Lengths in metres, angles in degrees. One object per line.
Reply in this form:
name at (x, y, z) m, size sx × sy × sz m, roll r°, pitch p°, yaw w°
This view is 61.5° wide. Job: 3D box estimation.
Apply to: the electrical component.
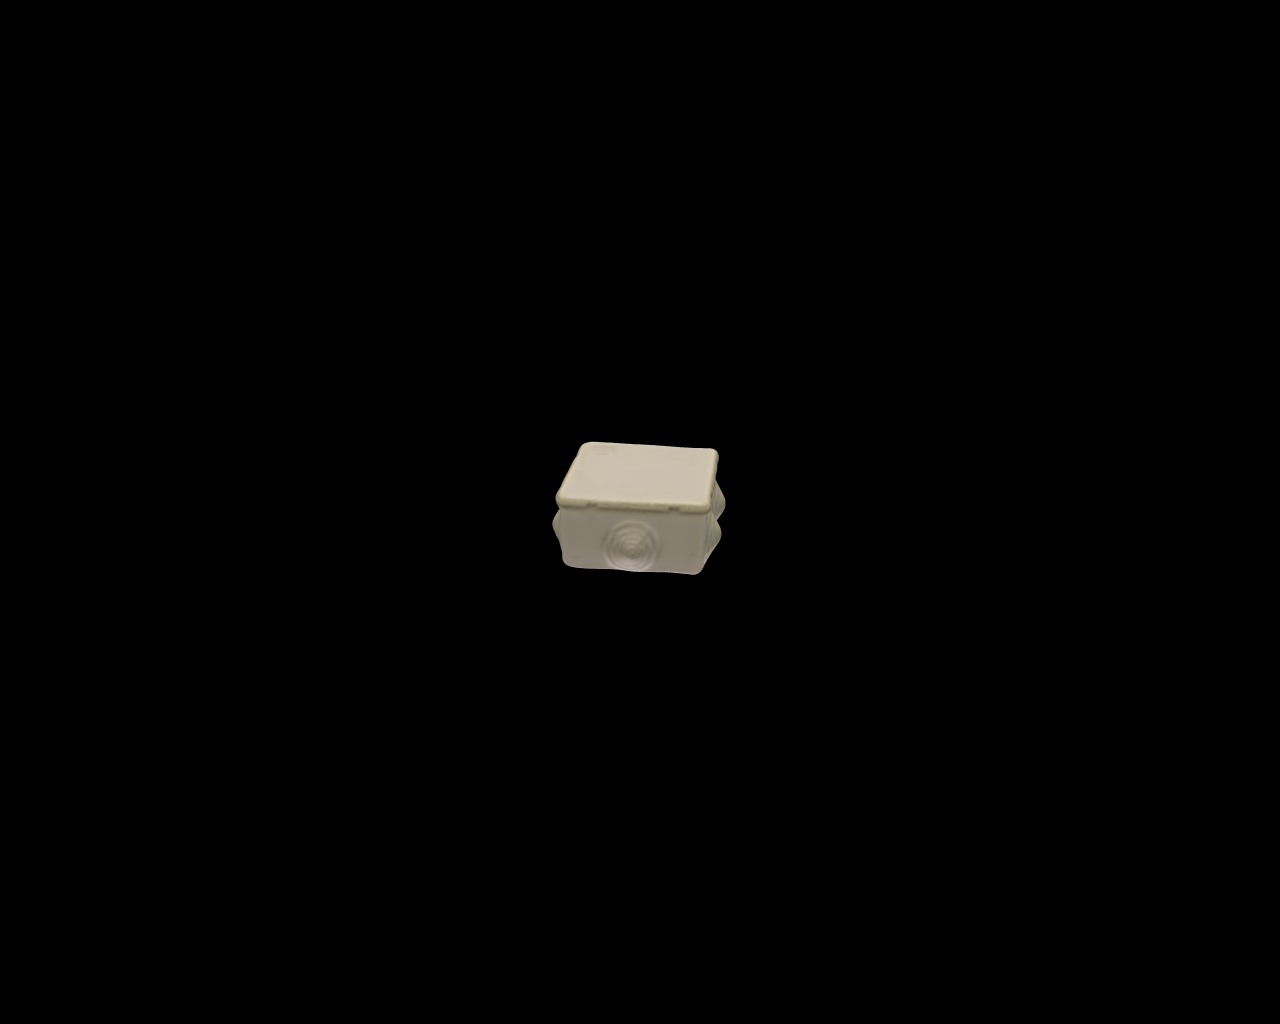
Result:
electrical component at (0.001, -0.003, 0.650) m, size 0.100 × 0.048 × 0.100 m, roll 3°, pitch 26°, yaw 7°
